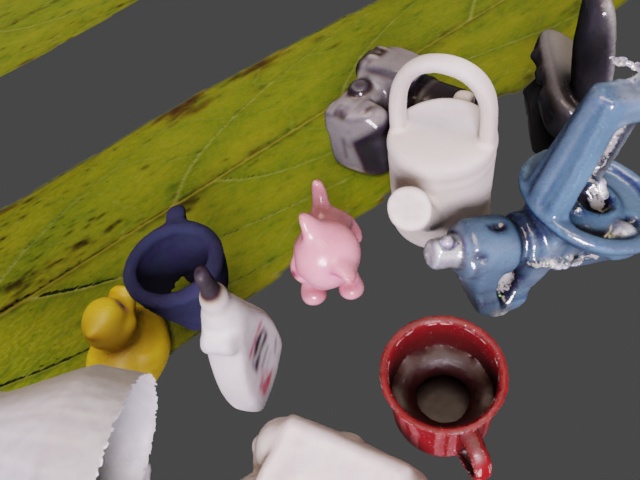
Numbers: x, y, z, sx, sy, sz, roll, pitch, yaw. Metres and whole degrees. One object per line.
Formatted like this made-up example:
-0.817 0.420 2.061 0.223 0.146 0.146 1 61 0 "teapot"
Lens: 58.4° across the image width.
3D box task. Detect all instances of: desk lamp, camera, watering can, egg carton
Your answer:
-0.194 0.160 0.393 0.203 0.214 0.118 1 54 11 "desk lamp"
0.096 -0.145 0.633 0.136 0.101 0.143 27 63 27 "camera"
0.111 -0.078 0.522 0.100 0.194 0.173 -3 54 9 "watering can"
0.007 0.196 0.419 0.150 0.069 0.107 16 59 21 "egg carton"

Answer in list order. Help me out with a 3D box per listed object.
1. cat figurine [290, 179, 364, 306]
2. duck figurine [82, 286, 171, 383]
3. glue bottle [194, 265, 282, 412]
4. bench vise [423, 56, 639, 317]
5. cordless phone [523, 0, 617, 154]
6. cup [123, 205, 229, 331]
0.005 0.002 0.532 0.067 0.118 0.127 -8 53 5 "cat figurine"
-0.186 0.091 0.522 0.077 0.086 0.104 0 54 11 "duck figurine"
-0.070 0.073 0.458 0.037 0.173 0.078 2 55 12 "glue bottle"
0.192 -0.026 0.453 0.207 0.220 0.121 -33 55 -14 "bench vise"
0.267 -0.188 0.580 0.094 0.185 0.147 -4 53 8 "cordless phone"
-0.126 0.034 0.547 0.091 0.095 0.117 -12 53 2 "cup"
